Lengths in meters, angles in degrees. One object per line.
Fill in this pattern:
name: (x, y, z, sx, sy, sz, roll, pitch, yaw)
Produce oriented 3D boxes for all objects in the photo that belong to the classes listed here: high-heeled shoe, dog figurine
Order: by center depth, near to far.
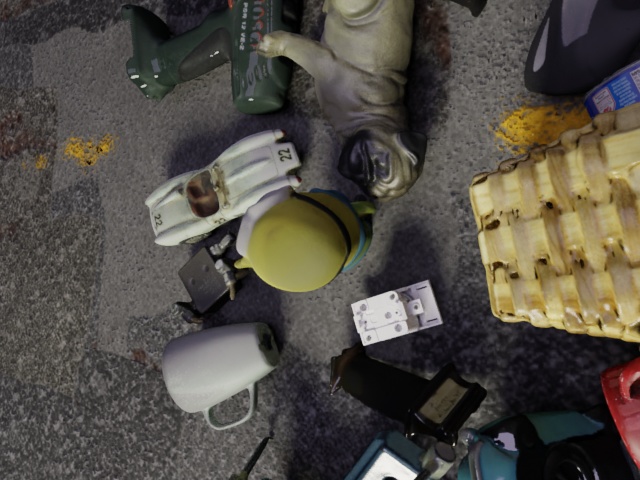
high-heeled shoe: (0.232, -0.240, 0.438, 0.145, 0.086, 0.248, -21, 57, 55)
dog figurine: (0.060, -0.150, 0.486, 0.190, 0.121, 0.172, 53, 131, 12)

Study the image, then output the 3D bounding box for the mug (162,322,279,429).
mug: (-0.097, 0.137, 0.566, 0.107, 0.080, 0.109, -25, 72, 14)

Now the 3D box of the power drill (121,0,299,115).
power drill: (-0.116, -0.247, 0.599, 0.207, 0.086, 0.232, -5, 88, 19)

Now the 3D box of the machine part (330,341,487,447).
machine part: (0.073, 0.135, 0.489, 0.139, 0.084, 0.039, 12, 126, 36)

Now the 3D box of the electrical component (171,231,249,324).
electrical component: (-0.124, 0.048, 0.602, 0.102, 0.045, 0.078, -36, 74, 21)

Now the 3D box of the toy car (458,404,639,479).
toy car: (0.164, 0.184, 0.413, 0.103, 0.161, 0.109, -40, 61, 57)

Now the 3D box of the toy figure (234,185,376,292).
toy figure: (0.001, -0.005, 0.466, 0.089, 0.180, 0.082, 17, 98, 23)

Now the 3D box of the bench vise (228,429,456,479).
bench vise: (0.027, 0.238, 0.465, 0.224, 0.129, 0.240, 36, 121, 16)

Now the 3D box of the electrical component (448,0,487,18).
electrical component: (0.113, -0.267, 0.493, 0.119, 0.047, 0.074, 35, 103, 24)

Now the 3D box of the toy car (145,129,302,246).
toy car: (-0.108, -0.054, 0.592, 0.202, 0.056, 0.073, -23, 78, 25)
